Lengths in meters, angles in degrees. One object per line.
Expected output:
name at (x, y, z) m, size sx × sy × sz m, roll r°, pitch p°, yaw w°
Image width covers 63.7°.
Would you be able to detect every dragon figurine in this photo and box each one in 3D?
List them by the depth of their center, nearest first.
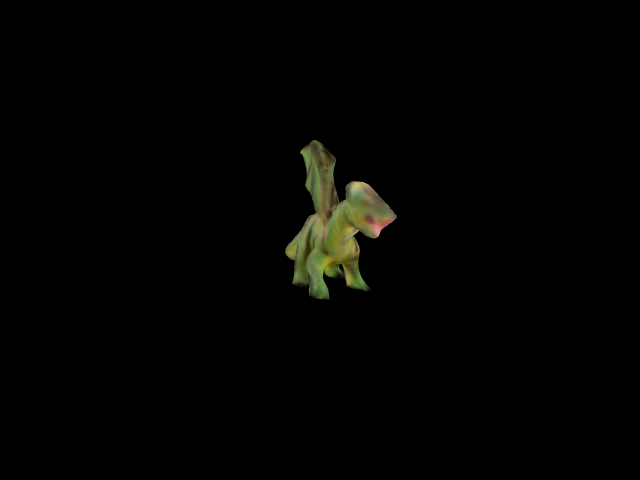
dragon figurine at (0.003, -0.043, 0.850) m, size 0.122 × 0.241 × 0.413 m, roll -4°, pitch 12°, yaw -23°
